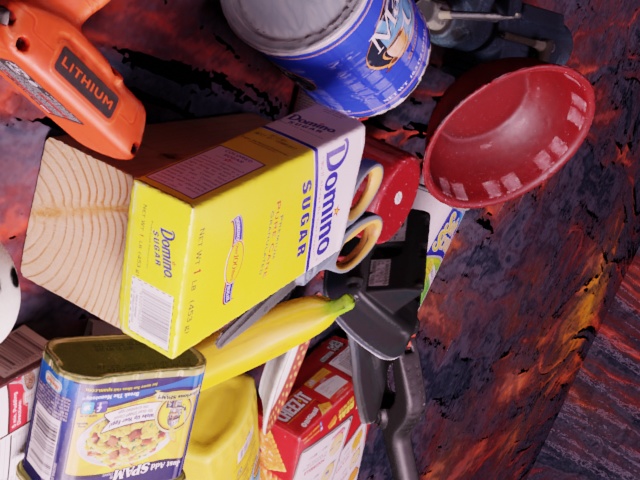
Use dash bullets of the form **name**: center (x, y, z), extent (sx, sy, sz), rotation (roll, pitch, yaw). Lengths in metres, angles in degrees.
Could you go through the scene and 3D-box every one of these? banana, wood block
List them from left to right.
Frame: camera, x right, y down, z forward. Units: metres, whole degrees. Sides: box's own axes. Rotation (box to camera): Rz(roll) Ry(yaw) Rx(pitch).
- **wood block**: center (-0.079, -0.021, 0.684), extent (0.205, 0.091, 0.090), rotation (-18, 129, -58)
- **banana**: center (-0.069, 0.082, 0.801), extent (0.197, 0.037, 0.069), rotation (-25, 165, -6)

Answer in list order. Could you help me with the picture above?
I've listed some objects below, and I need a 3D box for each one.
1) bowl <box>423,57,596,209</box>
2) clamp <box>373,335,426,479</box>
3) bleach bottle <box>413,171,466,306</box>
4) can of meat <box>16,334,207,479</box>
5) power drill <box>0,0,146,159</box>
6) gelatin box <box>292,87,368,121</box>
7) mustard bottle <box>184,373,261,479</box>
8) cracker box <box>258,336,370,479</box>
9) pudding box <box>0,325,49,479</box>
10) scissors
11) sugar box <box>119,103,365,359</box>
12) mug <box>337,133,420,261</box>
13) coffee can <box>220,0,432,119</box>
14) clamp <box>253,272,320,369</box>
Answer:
- **bowl**: center (0.151, -0.102, 0.914), extent (0.162, 0.055, 0.162), rotation (-16, 142, -13)
- **clamp**: center (0.065, 0.179, 1.131), extent (0.036, 0.165, 0.210), rotation (-15, 121, -31)
- **bleach bottle**: center (0.116, -0.029, 1.117), extent (0.250, 0.068, 0.102), rotation (-60, 157, -15)
- **can of meat**: center (-0.122, 0.104, 0.636), extent (0.101, 0.058, 0.084), rotation (0, 112, -40)
- **power drill**: center (-0.081, -0.138, 0.553), extent (0.184, 0.057, 0.187), rotation (43, 72, -42)
- **gelatin box**: center (0.017, -0.130, 0.849), extent (0.089, 0.030, 0.073), rotation (-23, 132, -57)
- **mustard bottle**: center (-0.085, 0.204, 0.934), extent (0.192, 0.058, 0.096), rotation (89, 19, -46)
- **cracker box**: center (-0.019, 0.224, 1.075), extent (0.163, 0.072, 0.214), rotation (-35, 144, -50)
- **pudding box**: center (-0.203, 0.114, 0.627), extent (0.113, 0.039, 0.090), rotation (-30, 140, -50)
- **scissors**: center (-0.005, 0.001, 0.720), extent (0.201, 0.016, 0.096), rotation (-25, 134, -57)
- **sugar box**: center (-0.038, -0.011, 0.604), extent (0.175, 0.048, 0.093), rotation (-30, 139, -51)
- **mug**: center (0.027, -0.037, 0.898), extent (0.093, 0.082, 0.117), rotation (-13, 125, -61)
- **coffee can**: center (0.008, -0.151, 0.718), extent (0.103, 0.103, 0.140), rotation (-64, 157, -1)
- **clamp**: center (-0.044, 0.045, 0.871), extent (0.120, 0.039, 0.171), rotation (-64, 166, -10)
